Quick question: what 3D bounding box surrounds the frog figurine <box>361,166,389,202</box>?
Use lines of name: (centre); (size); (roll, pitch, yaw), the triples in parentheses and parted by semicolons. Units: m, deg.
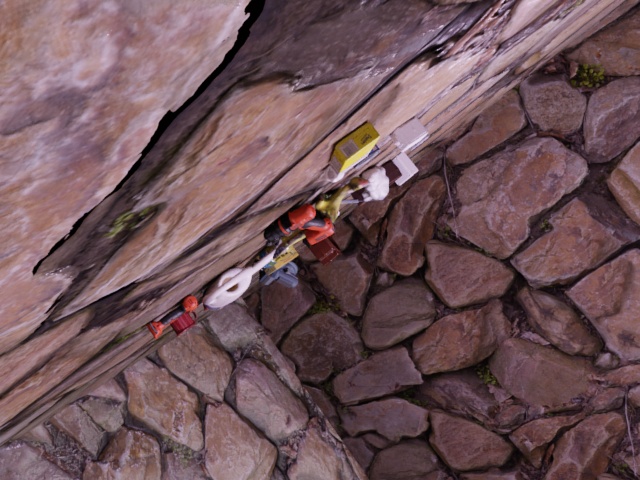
frog figurine: (0.211, -0.222, 1.934); (0.156, 0.122, 0.140); (115, -5, -66)

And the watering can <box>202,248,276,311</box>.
watering can: (-0.305, 0.151, 1.912); (0.353, 0.104, 0.220); (-35, 178, -42)

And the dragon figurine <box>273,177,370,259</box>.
dragon figurine: (0.005, -0.090, 1.780); (0.404, 0.122, 0.247); (-36, -174, 31)
